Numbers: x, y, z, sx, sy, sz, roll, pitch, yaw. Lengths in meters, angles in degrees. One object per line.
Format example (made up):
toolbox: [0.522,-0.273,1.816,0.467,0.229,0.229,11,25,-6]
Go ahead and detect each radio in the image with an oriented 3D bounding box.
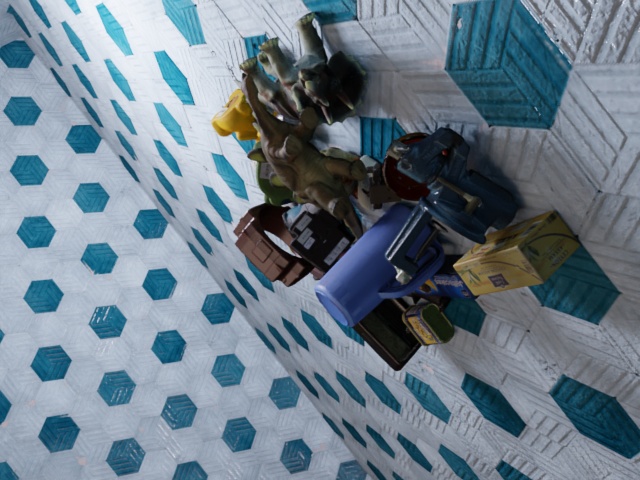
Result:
radio: [0.158,0.198,1.337,0.230,0.131,0.073,45,157,16]

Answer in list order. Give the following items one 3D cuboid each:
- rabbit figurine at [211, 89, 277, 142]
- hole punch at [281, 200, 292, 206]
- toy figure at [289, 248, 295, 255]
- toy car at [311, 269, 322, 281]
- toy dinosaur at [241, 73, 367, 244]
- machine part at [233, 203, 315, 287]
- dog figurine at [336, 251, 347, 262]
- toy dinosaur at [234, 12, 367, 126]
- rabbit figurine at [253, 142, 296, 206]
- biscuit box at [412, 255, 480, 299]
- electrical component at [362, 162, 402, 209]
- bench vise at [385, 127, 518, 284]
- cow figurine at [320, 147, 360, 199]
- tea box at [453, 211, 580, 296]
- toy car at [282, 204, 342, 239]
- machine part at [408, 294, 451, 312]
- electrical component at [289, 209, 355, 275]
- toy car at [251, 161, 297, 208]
rabbit figurine: [-0.142,-0.268,1.263,0.162,0.122,0.173,3,143,50]
hole punch: [-0.074,-0.150,1.312,0.116,0.092,0.142,-1,121,59]
toy figure: [-0.050,-0.012,1.491,0.180,0.082,0.089,87,158,-67]
toy car: [0.014,0.096,1.567,0.202,0.053,0.089,23,150,58]
toy dinosaur: [-0.011,-0.117,0.995,0.199,0.105,0.470,20,156,51]
machine part: [-0.097,0.007,1.308,0.201,0.201,0.087,44,119,7]
dog figurine: [0.104,0.048,1.250,0.192,0.108,0.219,43,153,27]
toy dinosaur: [-0.045,-0.286,1.011,0.192,0.131,0.405,58,164,-14]
rabbit figurine: [-0.075,-0.154,1.184,0.170,0.121,0.158,-86,-4,-63]
biscuit box: [0.244,0.071,1.058,0.059,0.063,0.203,55,159,-13]
electrical component: [0.118,-0.105,1.033,0.102,0.078,0.045,72,-170,-50]
bench vise: [0.169,-0.042,0.825,0.223,0.240,0.129,26,-161,-17]
cow figurine: [0.024,-0.123,1.161,0.127,0.085,0.194,36,157,21]
tea box: [0.298,0.025,0.832,0.068,0.098,0.169,53,160,-1]
toy car: [-0.002,-0.043,1.298,0.103,0.161,0.109,-49,50,31]
machine part: [0.231,0.114,1.190,0.139,0.039,0.084,22,136,55]
electrical component: [-0.002,-0.004,1.205,0.134,0.115,0.058,42,170,2]
toy car: [-0.107,-0.146,1.420,0.201,0.056,0.073,53,158,-3]
